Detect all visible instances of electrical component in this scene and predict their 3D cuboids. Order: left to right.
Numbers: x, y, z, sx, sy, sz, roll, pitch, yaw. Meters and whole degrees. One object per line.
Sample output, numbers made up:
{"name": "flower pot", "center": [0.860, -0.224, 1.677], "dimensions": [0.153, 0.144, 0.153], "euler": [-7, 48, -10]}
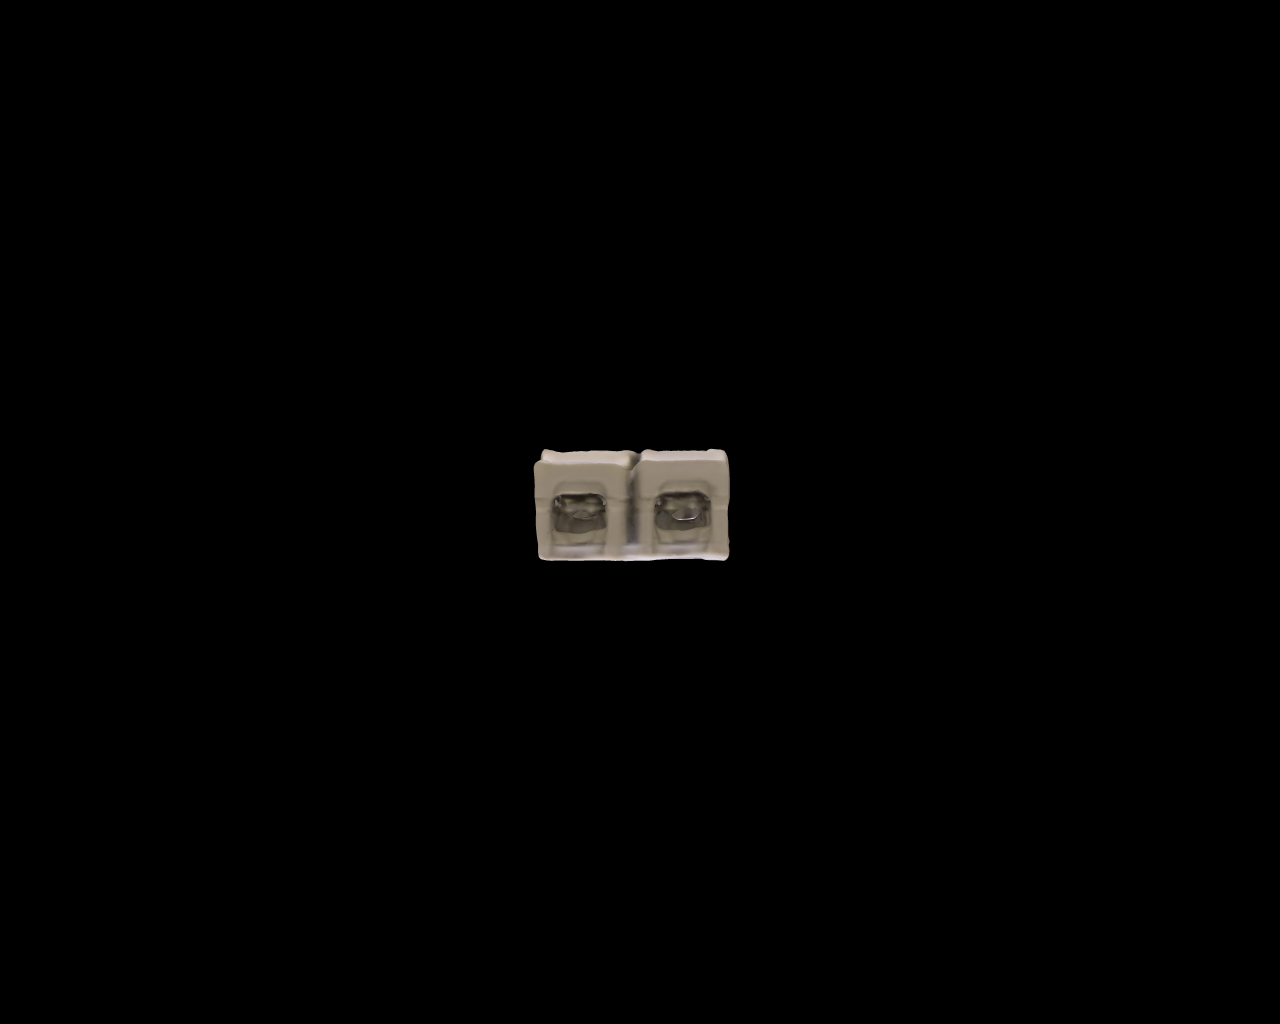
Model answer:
{"name": "electrical component", "center": [0.001, -0.003, 0.650], "dimensions": [0.105, 0.060, 0.186], "euler": [0, -2, 4]}
